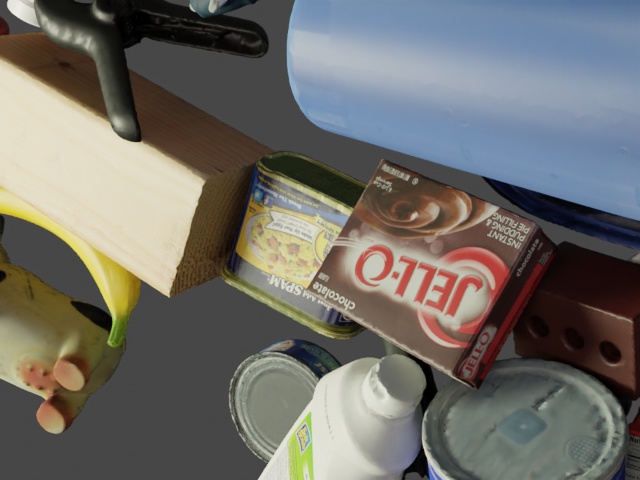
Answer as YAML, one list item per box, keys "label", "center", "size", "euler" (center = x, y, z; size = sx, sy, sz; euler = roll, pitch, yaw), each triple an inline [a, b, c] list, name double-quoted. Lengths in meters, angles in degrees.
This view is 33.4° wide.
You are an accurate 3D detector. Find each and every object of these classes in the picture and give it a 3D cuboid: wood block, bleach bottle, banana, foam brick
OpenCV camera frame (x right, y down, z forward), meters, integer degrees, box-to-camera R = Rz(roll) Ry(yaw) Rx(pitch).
- label: "wood block"
  center: [-0.141, -0.058, 0.724]
  size: [0.206, 0.090, 0.090]
  euler: [31, 117, 22]
- label: "bleach bottle"
  center: [0.006, 0.156, 0.639]
  size: [0.251, 0.068, 0.102]
  euler: [116, 149, -46]
- label: "banana"
  center: [-0.194, -0.007, 0.792]
  size: [0.198, 0.069, 0.037]
  euler: [39, 165, 22]
- label: "foam brick"
  center: [0.151, 0.042, 0.578]
  size: [0.078, 0.051, 0.053]
  euler: [19, 129, 42]

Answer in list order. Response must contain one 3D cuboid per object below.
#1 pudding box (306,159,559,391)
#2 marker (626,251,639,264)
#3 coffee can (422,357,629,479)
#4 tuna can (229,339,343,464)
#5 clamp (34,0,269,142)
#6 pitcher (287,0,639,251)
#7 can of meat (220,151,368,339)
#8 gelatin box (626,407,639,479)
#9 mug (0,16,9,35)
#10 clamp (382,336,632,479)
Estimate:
- label: "pudding box"
  center: [0.059, 0.017, 0.583]
  size: [0.114, 0.039, 0.090]
  euler: [27, 84, 42]
- label: "marker"
  center: [0.209, 0.056, 0.581]
  size: [0.020, 0.020, 0.121]
  euler: [-42, 80, 33]
- label: "coffee can"
  center: [0.112, 0.150, 0.577]
  size: [0.103, 0.102, 0.140]
  euler: [12, 130, 29]
- label: "tuna can"
  center: [-0.018, 0.112, 0.730]
  size: [0.086, 0.033, 0.086]
  euler: [10, 109, 30]
- label: "clamp"
  center: [-0.119, -0.143, 0.691]
  size: [0.171, 0.120, 0.039]
  euler: [49, 150, 24]
- label: "pitcher"
  center: [0.110, -0.080, 0.549]
  size: [0.243, 0.144, 0.149]
  euler: [16, 99, 31]
- label: "can of meat"
  center: [-0.005, 0.001, 0.677]
  size: [0.102, 0.057, 0.084]
  euler: [27, 114, 22]
- label: "gelatin box"
  center: [0.207, 0.144, 0.598]
  size: [0.073, 0.030, 0.089]
  euler: [12, 115, 29]
- label: "mug"
  center: [-0.273, -0.127, 0.783]
  size: [0.117, 0.093, 0.081]
  euler: [45, 122, 48]
- label: "clamp"
  center: [0.090, 0.135, 0.667]
  size: [0.165, 0.036, 0.210]
  euler: [22, 117, 19]
